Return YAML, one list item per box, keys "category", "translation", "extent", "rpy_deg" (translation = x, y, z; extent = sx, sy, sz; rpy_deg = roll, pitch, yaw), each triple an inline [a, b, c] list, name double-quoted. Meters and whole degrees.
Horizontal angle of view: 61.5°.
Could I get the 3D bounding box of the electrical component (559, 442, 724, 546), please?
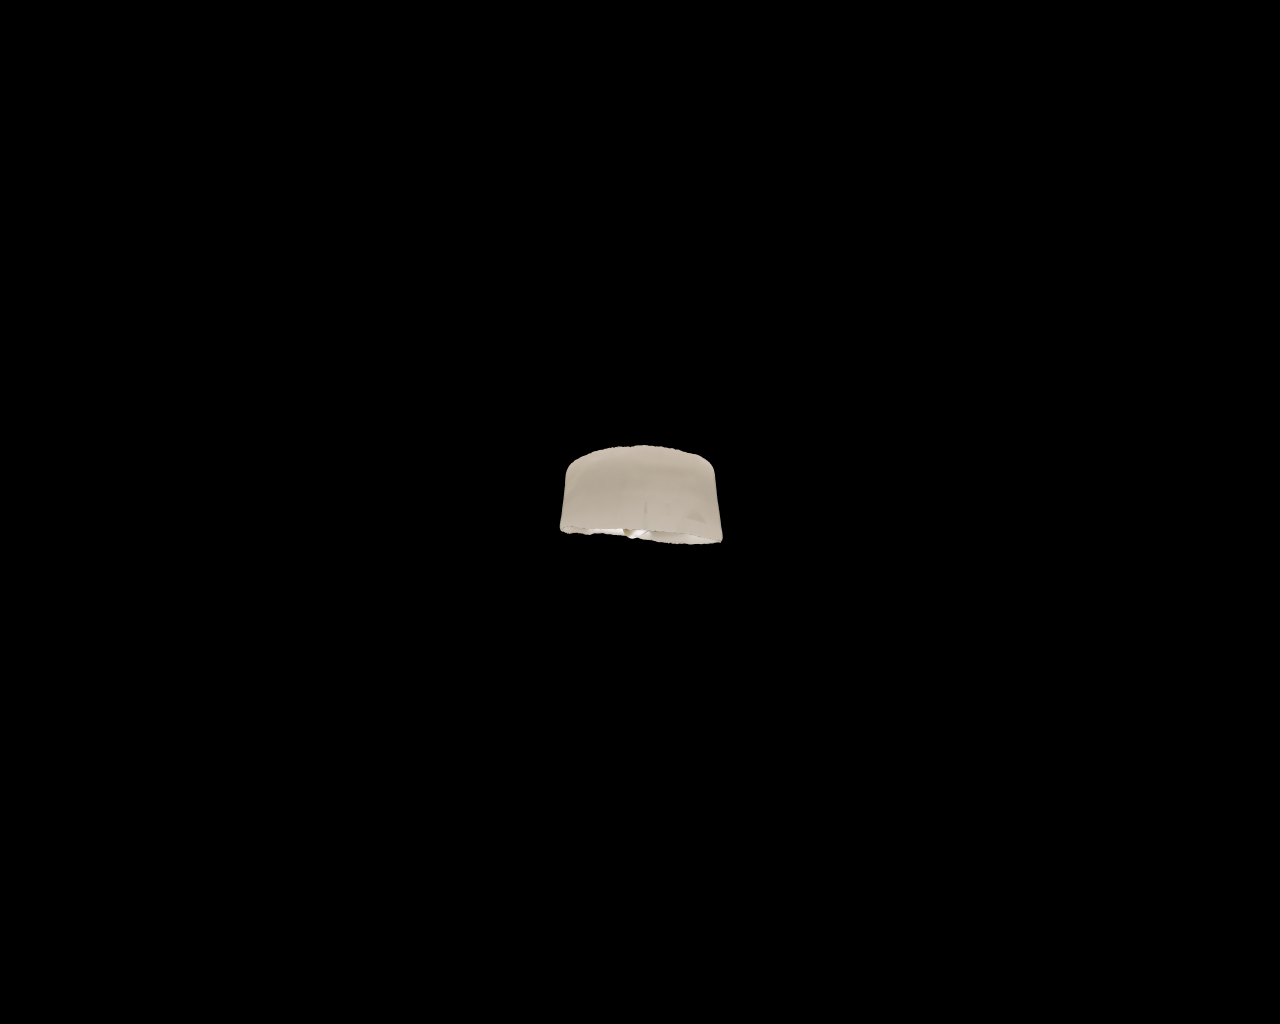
- category: "electrical component"
  translation: [0.001, -0.003, 0.650]
  extent: [0.099, 0.064, 0.099]
  rpy_deg: [0, -17, 0]
